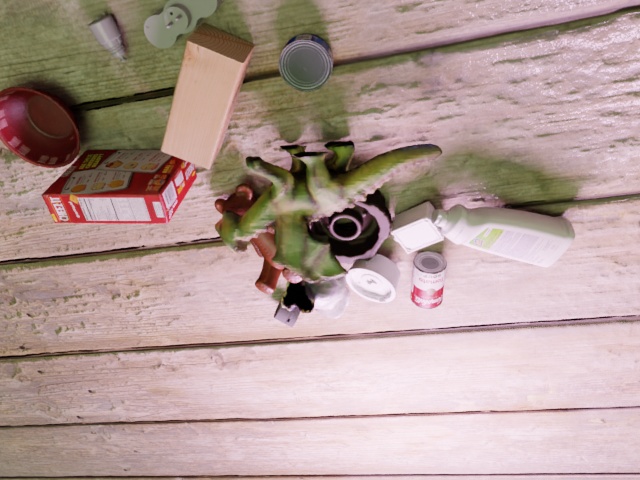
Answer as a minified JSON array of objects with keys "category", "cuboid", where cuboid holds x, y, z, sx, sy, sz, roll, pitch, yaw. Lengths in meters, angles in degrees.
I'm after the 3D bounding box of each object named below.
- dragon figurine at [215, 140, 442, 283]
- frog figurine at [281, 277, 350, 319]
[{"category":"dragon figurine","cuboid":[0.003,-0.045,0.899,0.410,0.240,0.124,0,14,11]},{"category":"frog figurine","cuboid":[0.009,0.107,1.100,0.159,0.124,0.135,3,-23,-40]}]
